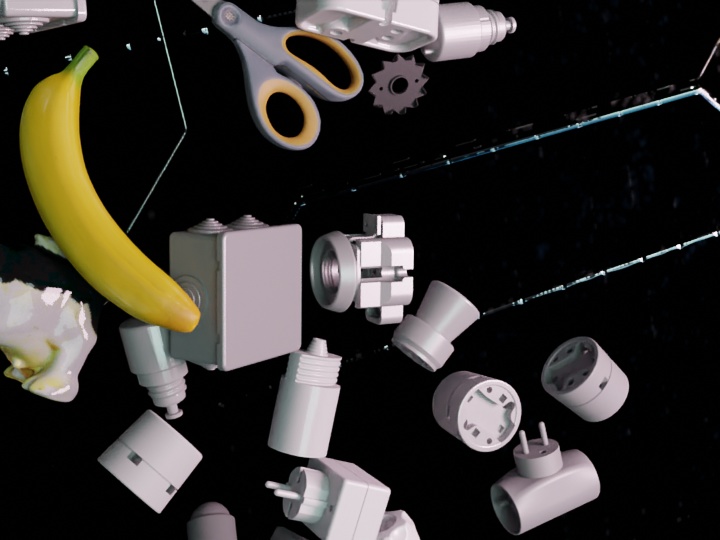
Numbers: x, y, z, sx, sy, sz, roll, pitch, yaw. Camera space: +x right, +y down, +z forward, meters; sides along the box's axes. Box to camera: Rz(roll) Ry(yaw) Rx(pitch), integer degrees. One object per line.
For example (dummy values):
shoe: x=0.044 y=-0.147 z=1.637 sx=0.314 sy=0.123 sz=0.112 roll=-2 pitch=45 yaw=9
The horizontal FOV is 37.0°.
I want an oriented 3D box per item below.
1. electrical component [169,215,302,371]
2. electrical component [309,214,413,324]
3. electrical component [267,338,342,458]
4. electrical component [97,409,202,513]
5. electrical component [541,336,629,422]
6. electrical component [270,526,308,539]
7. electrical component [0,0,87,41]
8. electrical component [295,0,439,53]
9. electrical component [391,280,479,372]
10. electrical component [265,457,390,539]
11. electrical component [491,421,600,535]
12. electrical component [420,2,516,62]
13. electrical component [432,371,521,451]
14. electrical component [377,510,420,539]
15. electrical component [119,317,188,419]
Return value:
electrical component: x=-0.083 y=0.015 z=0.717 sx=0.100 sy=0.048 sz=0.099 roll=-11 pitch=104 yaw=-59
electrical component: x=0.000 y=0.000 z=0.767 sx=0.057 sy=0.058 sz=0.078 roll=-3 pitch=99 yaw=-27
electrical component: x=-0.037 y=0.089 z=0.769 sx=0.043 sy=0.043 sz=0.081 roll=11 pitch=92 yaw=-25
electrical component: x=-0.140 y=0.127 z=0.723 sx=0.047 sy=0.055 sz=0.055 roll=-49 pitch=113 yaw=-15
electrical component: x=0.182 y=0.089 z=0.863 sx=0.047 sy=0.055 sz=0.055 roll=40 pitch=80 yaw=-27
electrical component: x=-0.029 y=0.241 z=0.783 sx=0.096 sy=0.061 sz=0.061 roll=34 pitch=82 yaw=-24
electrical component: x=-0.203 y=-0.187 z=0.629 sx=0.048 sy=0.100 sz=0.099 roll=-9 pitch=101 yaw=-36
electrical component: x=0.006 y=-0.192 z=0.739 sx=0.095 sy=0.054 sz=0.059 roll=7 pitch=83 yaw=-32
electrical component: x=0.056 y=0.042 z=0.805 sx=0.045 sy=0.045 sz=0.055 roll=42 pitch=80 yaw=-23
electrical component: x=-0.030 y=0.163 z=0.770 sx=0.077 sy=0.066 sz=0.047 roll=17 pitch=89 yaw=-25
electrical component: x=0.144 y=0.161 z=0.860 sx=0.077 sy=0.044 sz=0.079 roll=-19 pitch=104 yaw=-21
electrical component: x=0.078 y=-0.176 z=0.788 sx=0.078 sy=0.040 sz=0.040 roll=-11 pitch=101 yaw=-23
electrical component: x=0.088 y=0.106 z=0.826 sx=0.055 sy=0.047 sz=0.055 roll=-3 pitch=98 yaw=-24
electrical component: x=0.028 y=0.217 z=0.816 sx=0.043 sy=0.043 sz=0.062 roll=-27 pitch=108 yaw=-19
electrical component: x=-0.135 y=0.062 z=0.723 sx=0.040 sy=0.040 sz=0.078 roll=-18 pitch=104 yaw=-21
